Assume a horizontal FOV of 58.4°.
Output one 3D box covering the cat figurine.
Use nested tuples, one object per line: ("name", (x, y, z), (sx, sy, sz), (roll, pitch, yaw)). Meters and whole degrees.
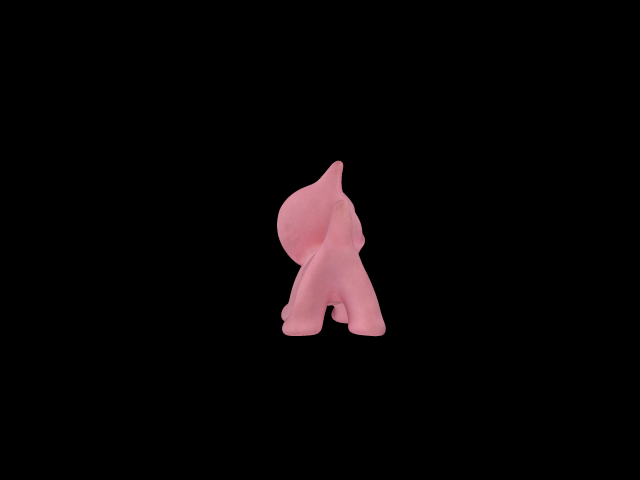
("cat figurine", (0.004, 0.001, 0.400), (0.067, 0.118, 0.127), (0, 0, -8))
